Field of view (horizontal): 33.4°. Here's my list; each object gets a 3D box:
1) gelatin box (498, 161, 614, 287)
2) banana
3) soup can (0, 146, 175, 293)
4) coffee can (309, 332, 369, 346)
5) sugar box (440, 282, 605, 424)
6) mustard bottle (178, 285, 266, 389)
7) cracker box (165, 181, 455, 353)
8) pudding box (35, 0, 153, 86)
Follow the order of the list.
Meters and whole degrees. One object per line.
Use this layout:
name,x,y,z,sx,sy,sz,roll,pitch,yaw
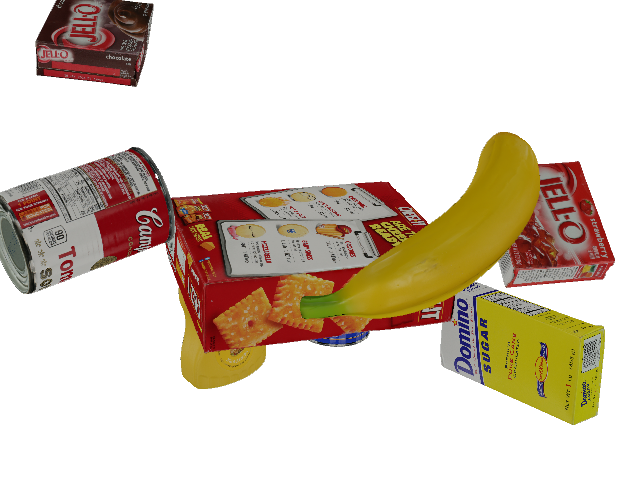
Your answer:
gelatin box,0.158,-0.013,0.755,0.073,0.089,0.030,-4,-32,-9
banana,0.073,-0.011,0.564,0.070,0.037,0.197,20,40,34
soup can,-0.155,-0.014,0.691,0.102,0.068,0.069,-23,11,-29
coffee can,0.022,0.060,1.465,0.103,0.140,0.103,3,23,-1
sugar box,0.196,0.107,1.062,0.048,0.093,0.177,-12,20,-40
mustard bottle,-0.103,0.059,1.128,0.096,0.192,0.058,-18,33,-33
cracker box,-0.013,0.018,0.909,0.213,0.072,0.164,-5,27,-18
pudding box,-0.203,-0.184,0.970,0.090,0.039,0.113,7,33,-5
